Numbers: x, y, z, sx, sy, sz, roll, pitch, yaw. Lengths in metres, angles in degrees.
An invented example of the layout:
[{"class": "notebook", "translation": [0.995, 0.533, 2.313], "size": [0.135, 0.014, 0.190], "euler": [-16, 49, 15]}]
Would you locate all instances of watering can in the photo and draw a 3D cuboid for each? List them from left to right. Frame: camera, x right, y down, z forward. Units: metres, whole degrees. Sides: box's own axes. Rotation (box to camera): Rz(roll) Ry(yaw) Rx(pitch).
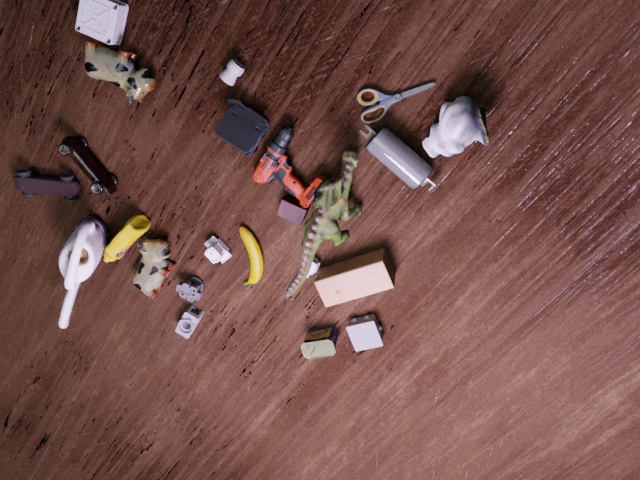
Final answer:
[{"class": "watering can", "translation": [-0.720, 0.075, 1.541], "size": [0.104, 0.229, 0.342], "euler": [17, 115, -15]}]

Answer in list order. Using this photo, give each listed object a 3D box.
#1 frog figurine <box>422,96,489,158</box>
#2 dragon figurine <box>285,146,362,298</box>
[{"class": "frog figurine", "translation": [0.319, -0.272, 1.251], "size": [0.158, 0.122, 0.139], "euler": [-13, 75, 26]}, {"class": "dragon figurine", "translation": [0.004, -0.065, 1.298], "size": [0.123, 0.417, 0.237], "euler": [20, 154, 19]}]
